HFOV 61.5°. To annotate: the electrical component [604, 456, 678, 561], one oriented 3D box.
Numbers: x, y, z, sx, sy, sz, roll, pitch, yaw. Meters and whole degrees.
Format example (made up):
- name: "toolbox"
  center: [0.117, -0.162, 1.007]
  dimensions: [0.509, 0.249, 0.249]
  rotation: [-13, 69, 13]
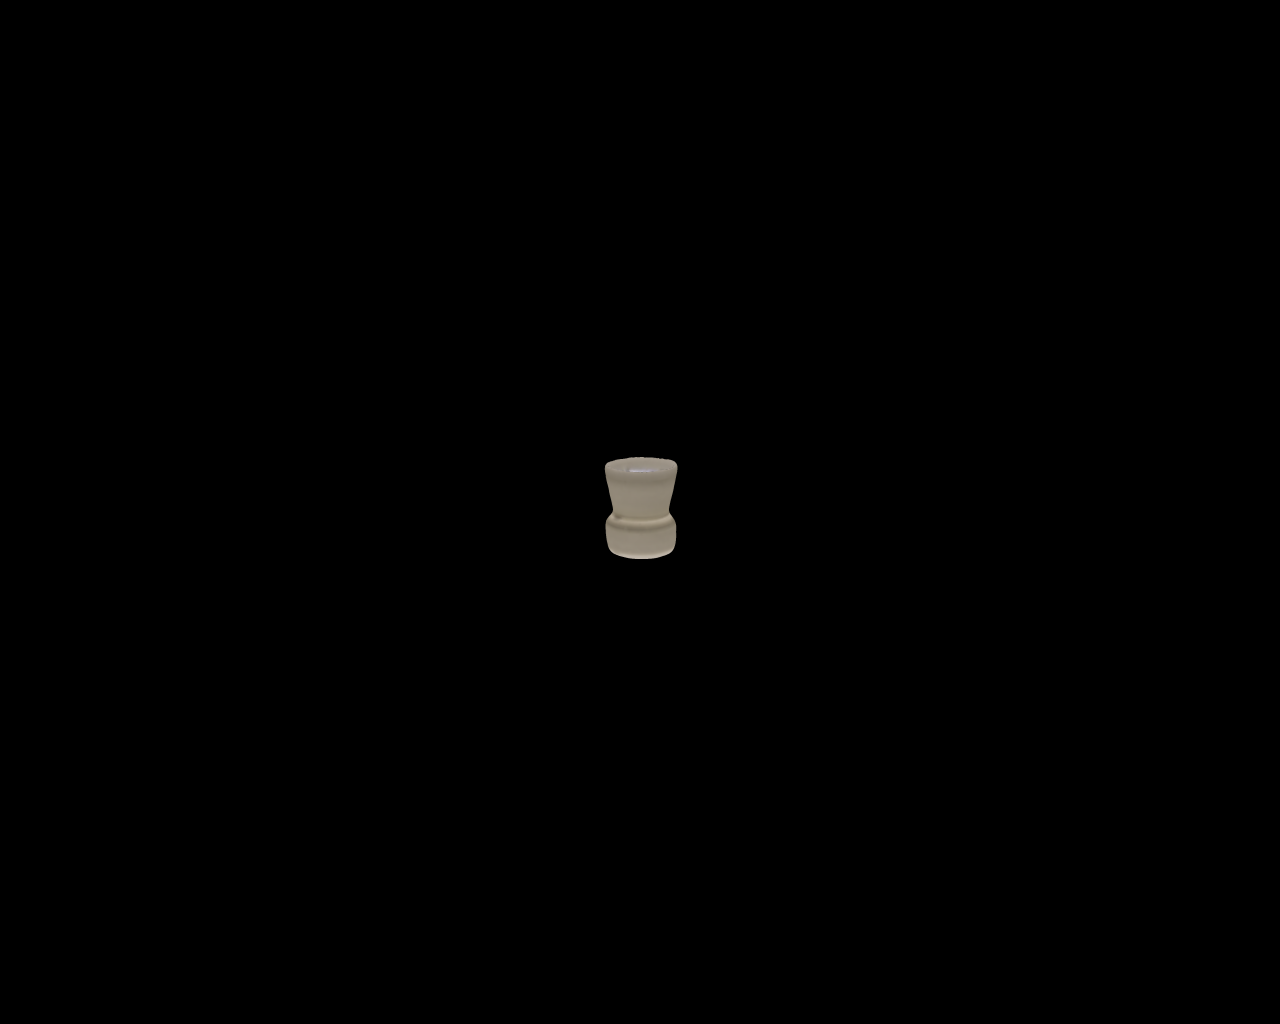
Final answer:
- name: "electrical component"
  center: [0.001, -0.003, 0.650]
  dimensions: [0.045, 0.055, 0.045]
  rotation: [0, 15, 0]
